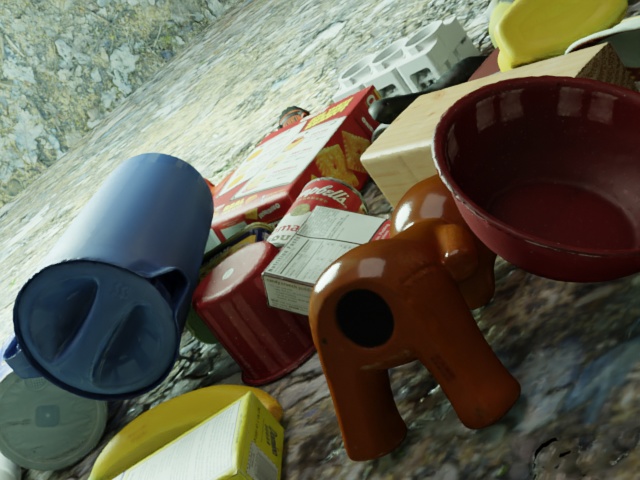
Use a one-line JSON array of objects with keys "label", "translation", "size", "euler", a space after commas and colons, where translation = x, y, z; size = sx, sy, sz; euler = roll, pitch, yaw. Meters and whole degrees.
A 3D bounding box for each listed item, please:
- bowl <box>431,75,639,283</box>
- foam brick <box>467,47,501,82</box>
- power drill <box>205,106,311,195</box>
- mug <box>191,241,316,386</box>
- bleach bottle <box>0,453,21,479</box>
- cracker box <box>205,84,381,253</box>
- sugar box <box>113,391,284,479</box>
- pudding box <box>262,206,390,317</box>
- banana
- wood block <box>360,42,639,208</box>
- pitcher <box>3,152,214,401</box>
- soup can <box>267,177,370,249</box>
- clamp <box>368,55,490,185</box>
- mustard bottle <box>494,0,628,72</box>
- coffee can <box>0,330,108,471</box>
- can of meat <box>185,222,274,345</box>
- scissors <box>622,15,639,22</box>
[{"label": "bowl", "translation": [0.140, -0.027, 0.600], "size": [0.162, 0.055, 0.162], "euler": [2, 42, -2]}, {"label": "foam brick", "translation": [0.180, -0.148, 0.978], "size": [0.051, 0.053, 0.078], "euler": [-14, 29, 50]}, {"label": "power drill", "translation": [-0.081, -0.096, 1.329], "size": [0.188, 0.057, 0.184], "euler": [-35, 18, 4]}, {"label": "mug", "translation": [-0.039, 0.048, 0.850], "size": [0.117, 0.081, 0.093], "euler": [-38, 18, -6]}, {"label": "bleach bottle", "translation": [-0.323, 0.224, 0.979], "size": [0.102, 0.068, 0.251], "euler": [-40, 20, -7]}, {"label": "cracker box", "translation": [-0.027, -0.058, 1.113], "size": [0.164, 0.072, 0.213], "euler": [-20, 23, 40]}, {"label": "sugar box", "translation": [-0.106, 0.181, 0.708], "size": [0.176, 0.048, 0.093], "euler": [-36, 17, 15]}, {"label": "pudding box", "translation": [0.026, 0.022, 0.791], "size": [0.114, 0.039, 0.090], "euler": [11, 43, 28]}, {"label": "banana", "translation": [-0.103, 0.147, 0.807], "size": [0.198, 0.037, 0.069], "euler": [-30, 37, 25]}, {"label": "wood block", "translation": [0.137, -0.066, 0.794], "size": [0.090, 0.090, 0.206], "euler": [-46, 20, -26]}, {"label": "pitcher", "translation": [-0.173, 0.022, 0.931], "size": [0.242, 0.149, 0.145], "euler": [-79, 1, -61]}, {"label": "soup can", "translation": [-0.006, 0.001, 0.931], "size": [0.069, 0.068, 0.102], "euler": [-21, 24, 40]}, {"label": "clamp", "translation": [0.111, -0.119, 1.023], "size": [0.171, 0.039, 0.120], "euler": [-27, -22, -22]}, {"label": "mustard bottle", "translation": [0.192, -0.160, 0.866], "size": [0.096, 0.058, 0.191], "euler": [-27, -7, 9]}, {"label": "coffee can", "translation": [-0.251, 0.138, 0.989], "size": [0.103, 0.102, 0.140], "euler": [-38, 18, -3]}, {"label": "can of meat", "translation": [-0.078, 0.041, 0.984], "size": [0.102, 0.057, 0.084], "euler": [-33, 20, 15]}, {"label": "scissors", "translation": [0.287, -0.169, 0.893], "size": [0.096, 0.016, 0.202], "euler": [-44, 19, -17]}]
